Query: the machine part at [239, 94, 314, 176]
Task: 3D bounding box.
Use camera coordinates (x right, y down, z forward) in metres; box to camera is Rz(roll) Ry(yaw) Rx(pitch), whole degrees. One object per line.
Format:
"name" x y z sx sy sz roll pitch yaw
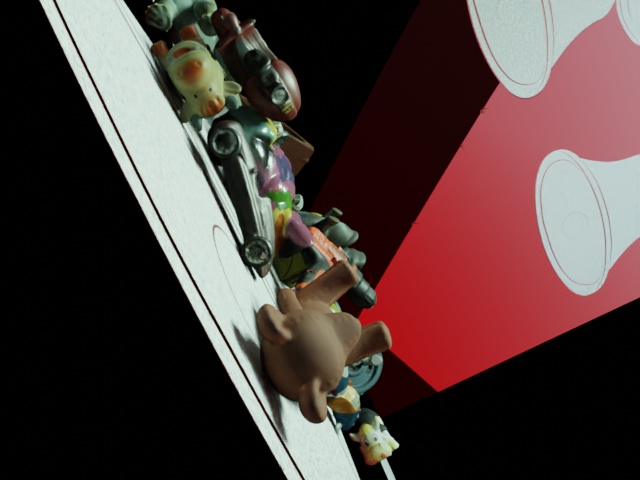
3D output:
"machine part" -0.127 -0.238 1.219 0.201 0.087 0.201 45 13 34

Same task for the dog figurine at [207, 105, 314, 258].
"dog figurine" -0.085 -0.073 0.819 0.191 0.108 0.219 68 0 -58

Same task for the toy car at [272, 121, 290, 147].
"toy car" -0.101 -0.188 0.992 0.073 0.056 0.201 66 -14 7

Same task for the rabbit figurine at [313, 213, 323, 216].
"rabbit figurine" -0.049 -0.003 1.336 0.173 0.162 0.122 47 9 10

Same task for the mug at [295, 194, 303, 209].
"mug" -0.091 -0.066 1.266 0.107 0.110 0.080 -93 168 -54

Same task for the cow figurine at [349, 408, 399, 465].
"cow figurine" 0.091 0.349 0.976 0.098 0.068 0.167 59 -5 12

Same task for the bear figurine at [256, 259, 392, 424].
"bear figurine" 0.006 0.089 0.521 0.120 0.132 0.196 60 -7 5

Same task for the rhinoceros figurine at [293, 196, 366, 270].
"rhinoceros figurine" -0.002 -0.003 0.963 0.190 0.112 0.073 24 17 -10

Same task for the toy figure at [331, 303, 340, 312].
"toy figure" -0.010 0.120 0.971 0.180 0.082 0.089 -111 176 -60

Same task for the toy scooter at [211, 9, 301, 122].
"toy scooter" -0.091 -0.246 0.737 0.183 0.075 0.135 54 -1 -6

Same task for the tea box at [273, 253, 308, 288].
"tea box" -0.057 0.036 1.085 0.169 0.068 0.098 64 1 -77

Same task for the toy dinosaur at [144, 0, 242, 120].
"toy dinosaur" -0.202 -0.345 0.898 0.404 0.131 0.192 82 -5 -55

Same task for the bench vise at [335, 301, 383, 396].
"bench vise" 0.057 0.199 1.035 0.240 0.129 0.223 153 -70 -73

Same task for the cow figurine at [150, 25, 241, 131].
"cow figurine" -0.160 -0.209 0.710 0.127 0.085 0.195 59 -1 -8

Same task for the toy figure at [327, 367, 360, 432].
"toy figure" 0.021 0.211 0.782 0.064 0.058 0.154 -40 111 -45

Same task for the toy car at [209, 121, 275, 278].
"toy car" -0.091 -0.052 0.679 0.089 0.053 0.202 -171 -115 -85
